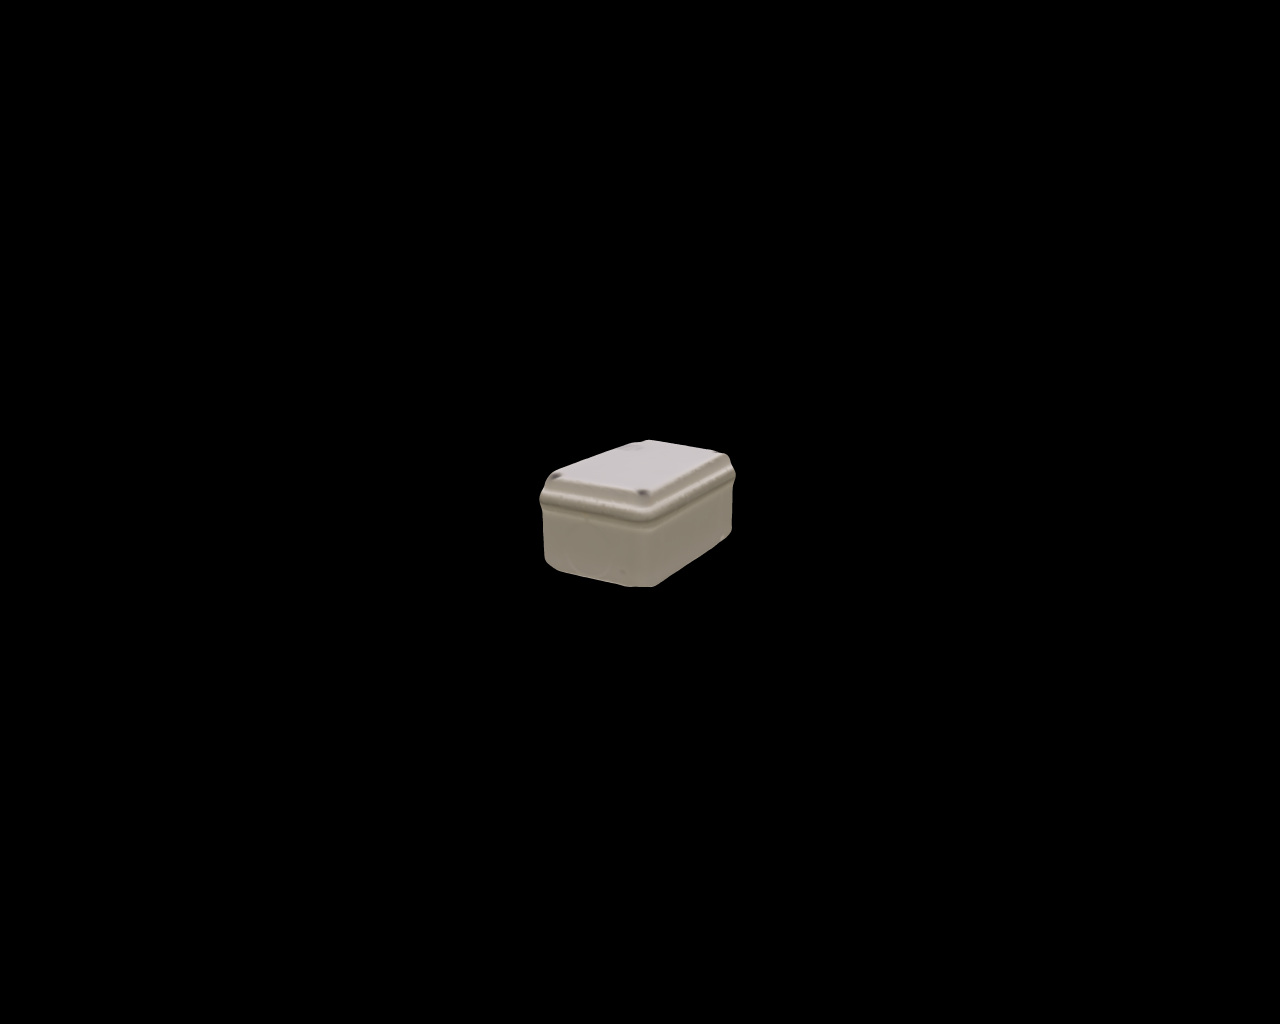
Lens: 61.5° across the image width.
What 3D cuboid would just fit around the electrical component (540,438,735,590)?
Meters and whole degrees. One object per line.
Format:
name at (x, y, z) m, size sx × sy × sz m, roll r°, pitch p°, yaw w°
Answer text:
electrical component at (0.001, -0.003, 0.650) m, size 0.078 × 0.057 × 0.113 m, roll 11°, pitch 21°, yaw 30°
